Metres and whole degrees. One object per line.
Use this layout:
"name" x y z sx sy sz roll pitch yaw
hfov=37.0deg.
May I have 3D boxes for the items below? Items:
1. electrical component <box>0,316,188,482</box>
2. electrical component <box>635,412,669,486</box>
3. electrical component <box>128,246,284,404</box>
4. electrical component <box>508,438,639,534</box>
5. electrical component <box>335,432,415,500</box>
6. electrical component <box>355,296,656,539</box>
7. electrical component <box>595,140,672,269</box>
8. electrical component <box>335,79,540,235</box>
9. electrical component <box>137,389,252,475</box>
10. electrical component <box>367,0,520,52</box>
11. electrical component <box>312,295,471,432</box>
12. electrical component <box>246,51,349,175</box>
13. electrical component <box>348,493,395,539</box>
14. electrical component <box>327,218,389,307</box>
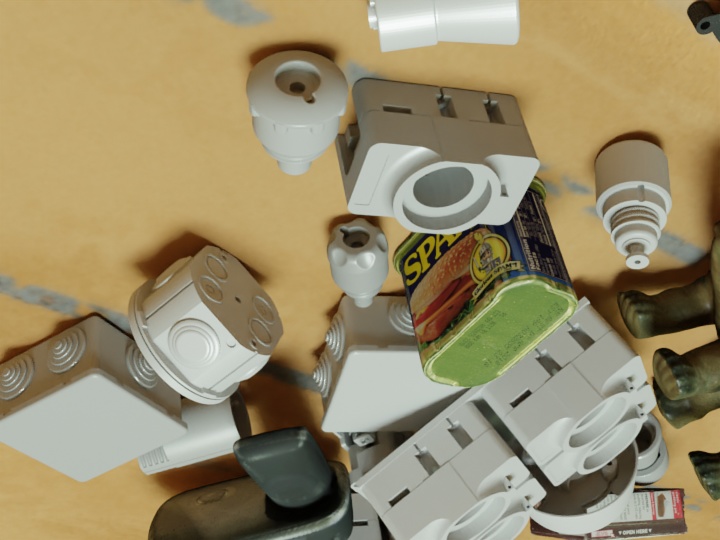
"electrical component" -0.169 0.080 0.668 0.100 0.048 0.100 -26 139 18
"electrical component" 0.214 0.137 0.832 0.045 0.045 0.055 -20 141 10
"electrical component" -0.086 0.030 0.604 0.051 0.080 0.080 -37 135 20
"electrical component" 0.152 0.141 0.780 0.099 0.099 0.064 -17 146 7
"electrical component" 0.014 0.127 0.757 0.042 0.063 0.081 -25 138 15
"electrical component" 0.103 0.116 0.704 0.186 0.060 0.105 -39 148 0
"electrical component" 0.150 -0.035 0.587 0.040 0.078 0.040 5 143 3
"electrical component" 0.039 -0.056 0.547 0.089 0.055 0.050 3 139 -18
"electrical component" -0.117 0.108 0.717 0.081 0.043 0.043 -16 141 6
"electrical component" 0.036 -0.119 0.483 0.065 0.044 0.044 -7 141 3
"electrical component" 0.023 0.060 0.689 0.100 0.048 0.099 2 139 -16
"electrical component" -0.031 -0.072 0.522 0.048 0.048 0.062 -5 147 -8
"electrical component" 0.009 0.225 0.877 0.186 0.060 0.105 0 140 -14
"electrical component" 0.000 0.000 0.623 0.035 0.035 0.061 -10 143 -2
